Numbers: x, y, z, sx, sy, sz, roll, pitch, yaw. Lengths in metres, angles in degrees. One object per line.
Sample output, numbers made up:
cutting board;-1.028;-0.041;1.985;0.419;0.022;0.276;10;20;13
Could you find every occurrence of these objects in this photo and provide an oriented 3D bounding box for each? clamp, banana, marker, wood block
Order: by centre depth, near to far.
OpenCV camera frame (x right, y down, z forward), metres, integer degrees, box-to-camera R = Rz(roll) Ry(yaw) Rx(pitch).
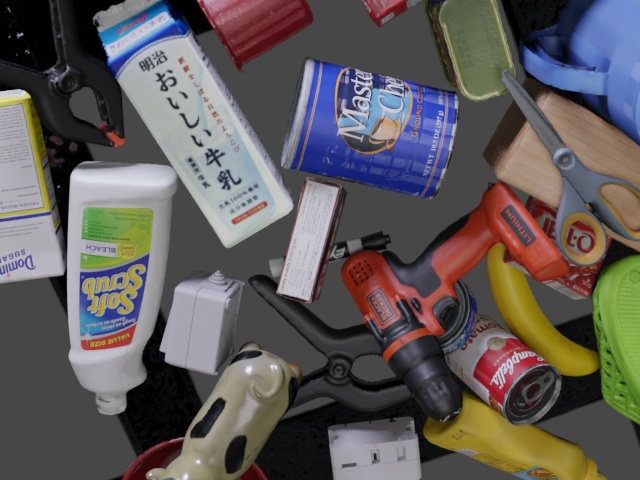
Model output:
clamp;-0.240;-0.142;0.949;0.120;0.039;0.171;-33;123;-8
wood block;0.268;-0.061;0.994;0.206;0.091;0.090;26;105;-10
marker;0.010;0.013;1.047;0.121;0.020;0.020;-14;108;3
banana;0.219;0.077;1.069;0.197;0.037;0.069;44;72;-17
clamp;0.015;0.115;1.071;0.210;0.036;0.164;2;108;1

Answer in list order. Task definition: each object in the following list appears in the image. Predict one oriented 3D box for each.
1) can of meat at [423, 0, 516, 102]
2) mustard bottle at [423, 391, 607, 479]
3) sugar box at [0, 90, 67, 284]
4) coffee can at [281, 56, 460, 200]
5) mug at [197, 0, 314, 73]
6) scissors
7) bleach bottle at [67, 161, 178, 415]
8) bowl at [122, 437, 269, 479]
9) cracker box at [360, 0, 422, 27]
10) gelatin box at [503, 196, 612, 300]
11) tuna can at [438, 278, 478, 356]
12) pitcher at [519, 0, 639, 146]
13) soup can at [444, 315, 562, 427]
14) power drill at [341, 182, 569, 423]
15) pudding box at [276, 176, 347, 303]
can of meat;0.135;-0.179;0.954;0.057;0.084;0.102;-19;108;5
mustard bottle;0.206;0.214;1.082;0.191;0.096;0.058;25;69;-10
sugar box;-0.299;-0.048;1.003;0.093;0.048;0.176;-7;111;-2
coffee can;0.044;-0.100;0.967;0.140;0.103;0.103;12;107;-6
mug;-0.064;-0.217;0.940;0.081;0.093;0.117;-30;71;2
scissors;0.207;-0.052;0.938;0.201;0.016;0.096;36;105;-12
bleach bottle;-0.192;0.053;1.032;0.102;0.068;0.251;3;110;-4
bowl;-0.127;0.264;1.106;0.162;0.055;0.162;-1;108;-2
cracker box;0.096;-0.308;0.901;0.214;0.072;0.164;-31;93;9
gelatin box;0.230;0.006;1.032;0.089;0.030;0.073;27;78;-11
tuna can;0.108;0.069;1.036;0.086;0.033;0.086;-6;72;18
pitcher;0.273;-0.142;0.887;0.145;0.243;0.149;42;107;-16
soup can;0.176;0.125;1.037;0.068;0.102;0.068;-15;122;-25
power drill;0.131;0.050;0.981;0.188;0.057;0.184;-35;65;7
pudding box;-0.007;0.001;0.992;0.039;0.090;0.113;13;90;4
